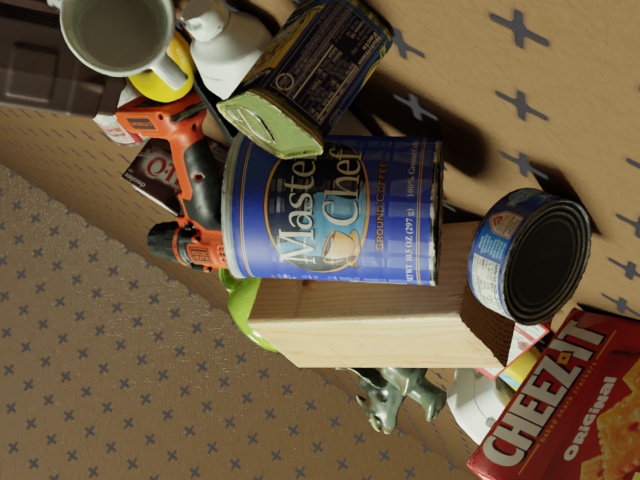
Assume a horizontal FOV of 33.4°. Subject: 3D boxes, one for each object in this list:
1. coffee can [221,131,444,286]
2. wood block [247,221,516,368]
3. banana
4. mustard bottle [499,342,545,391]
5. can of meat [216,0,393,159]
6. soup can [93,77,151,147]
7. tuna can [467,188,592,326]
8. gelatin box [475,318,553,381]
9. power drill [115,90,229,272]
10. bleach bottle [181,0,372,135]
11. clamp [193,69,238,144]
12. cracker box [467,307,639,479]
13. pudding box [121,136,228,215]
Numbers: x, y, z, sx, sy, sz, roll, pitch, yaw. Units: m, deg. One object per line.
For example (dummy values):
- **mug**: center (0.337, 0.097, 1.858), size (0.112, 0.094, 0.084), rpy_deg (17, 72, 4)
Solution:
- **coffee can**: center (0.012, -0.022, 0.732), size (0.140, 0.103, 0.103), rpy_deg (2, 162, 9)
- **wood block**: center (0.054, 0.050, 0.898), size (0.206, 0.090, 0.090), rpy_deg (-4, 146, 36)
- **banana**: center (-0.147, -0.156, 0.972), size (0.069, 0.037, 0.198), rpy_deg (39, 169, -22)
- **mustard bottle**: center (0.194, 0.117, 1.043), size (0.191, 0.058, 0.096), rpy_deg (41, -176, -26)
- **can of meat**: center (-0.009, -0.101, 0.655), size (0.057, 0.084, 0.102), rpy_deg (38, 169, -16)
- **soup can**: center (-0.216, -0.152, 1.124), size (0.069, 0.068, 0.102), rpy_deg (30, 168, 28)
- **tuna can**: center (0.135, 0.010, 0.689), size (0.034, 0.086, 0.086), rpy_deg (27, 167, 45)
- **gelatin box**: center (0.153, 0.074, 0.952), size (0.073, 0.030, 0.089), rpy_deg (36, 130, -4)
- **power drill**: center (-0.141, -0.056, 1.085), size (0.185, 0.057, 0.187), rpy_deg (4, 121, 47)
- **bleach bottle**: center (-0.013, -0.086, 0.800), size (0.103, 0.068, 0.250), rpy_deg (17, 157, 47)
- **clamp**: center (-0.045, -0.069, 0.920), size (0.120, 0.039, 0.171), rpy_deg (24, 143, 55)
- **cracker box**: center (0.227, 0.144, 0.780), size (0.072, 0.164, 0.214), rpy_deg (43, 167, -24)
- **pudding box**: center (-0.154, -0.077, 1.201), size (0.114, 0.090, 0.039), rpy_deg (29, 169, 31)
